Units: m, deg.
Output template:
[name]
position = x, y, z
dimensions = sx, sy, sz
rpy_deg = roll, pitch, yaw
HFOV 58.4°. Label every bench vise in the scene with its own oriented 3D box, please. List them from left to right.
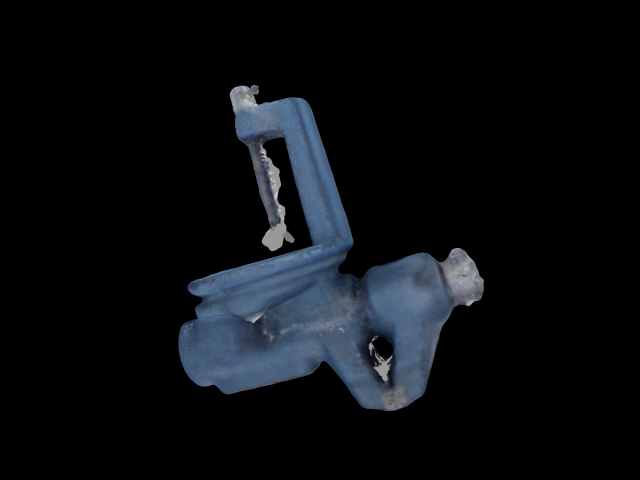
[bench vise]
position = 0.003, 0.001, 0.412
dimensions = 0.207, 0.220, 0.121
rpy_deg = 0, 4, -7
